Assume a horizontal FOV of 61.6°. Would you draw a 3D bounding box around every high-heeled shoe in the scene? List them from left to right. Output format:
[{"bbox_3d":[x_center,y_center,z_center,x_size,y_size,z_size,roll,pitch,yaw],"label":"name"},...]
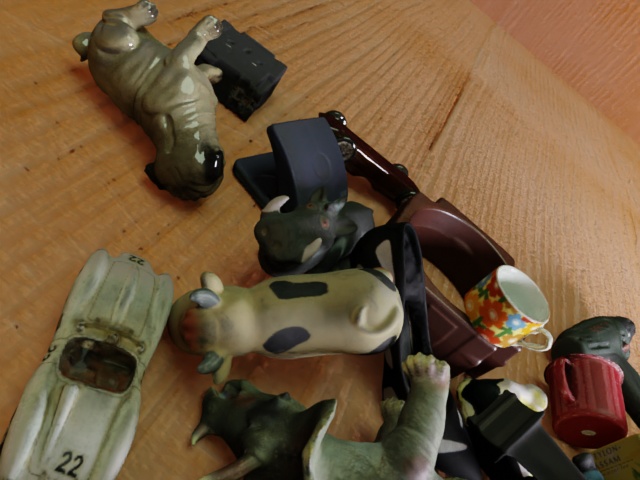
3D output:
[{"bbox_3d":[0.107,0.104,0.518,0.249,0.145,0.086,50,38,15],"label":"high-heeled shoe"}]

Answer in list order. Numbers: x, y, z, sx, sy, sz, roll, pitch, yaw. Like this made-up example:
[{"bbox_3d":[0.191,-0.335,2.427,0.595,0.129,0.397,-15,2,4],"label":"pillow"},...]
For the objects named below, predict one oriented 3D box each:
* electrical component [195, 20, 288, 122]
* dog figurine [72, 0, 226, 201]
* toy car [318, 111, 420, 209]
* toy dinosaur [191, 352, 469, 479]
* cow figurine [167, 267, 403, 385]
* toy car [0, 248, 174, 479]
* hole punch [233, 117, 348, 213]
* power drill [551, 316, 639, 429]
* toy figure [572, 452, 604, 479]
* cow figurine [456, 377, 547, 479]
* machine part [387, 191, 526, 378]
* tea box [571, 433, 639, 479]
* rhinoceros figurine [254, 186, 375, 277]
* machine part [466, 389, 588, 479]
[{"bbox_3d":[-0.113,-0.239,0.742,0.115,0.058,0.134,36,38,-11],"label":"electrical component"},{"bbox_3d":[-0.180,-0.137,0.562,0.172,0.121,0.190,1,64,2],"label":"dog figurine"},{"bbox_3d":[0.067,-0.105,0.751,0.202,0.053,0.089,31,30,-31],"label":"toy car"},{"bbox_3d":[0.084,0.235,0.402,0.405,0.131,0.192,45,50,-2],"label":"toy dinosaur"},{"bbox_3d":[-0.029,0.065,0.442,0.127,0.195,0.085,45,41,-84],"label":"cow figurine"},{"bbox_3d":[-0.157,0.085,0.381,0.073,0.056,0.202,25,41,-20],"label":"toy car"},{"bbox_3d":[-0.022,-0.081,0.641,0.116,0.092,0.142,53,35,9],"label":"hole punch"},{"bbox_3d":[0.451,0.196,0.770,0.232,0.086,0.207,4,48,-36],"label":"power drill"},{"bbox_3d":[0.295,0.311,0.531,0.089,0.082,0.180,14,42,-28],"label":"toy figure"},{"bbox_3d":[0.191,0.218,0.542,0.098,0.068,0.167,22,38,-16],"label":"cow figurine"},{"bbox_3d":[0.152,0.052,0.660,0.201,0.087,0.201,40,39,0],"label":"machine part"},{"bbox_3d":[0.393,0.282,0.629,0.169,0.098,0.068,20,42,-28],"label":"tea box"},{"bbox_3d":[-0.001,-0.002,0.553,0.073,0.112,0.190,56,28,14],"label":"rhinoceros figurine"},{"bbox_3d":[0.204,0.203,0.489,0.084,0.039,0.139,-14,51,-41],"label":"machine part"}]
